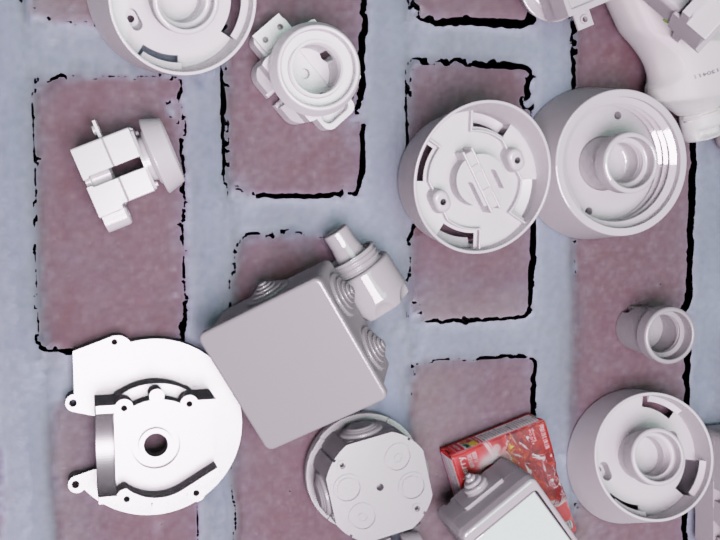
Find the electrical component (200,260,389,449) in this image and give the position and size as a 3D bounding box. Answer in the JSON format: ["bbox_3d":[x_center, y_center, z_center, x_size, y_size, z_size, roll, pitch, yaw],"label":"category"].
[{"bbox_3d":[-0.038,0.052,0.682,0.100,0.048,0.099,-26,103,16],"label":"electrical component"}]

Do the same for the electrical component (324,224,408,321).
[{"bbox_3d":[0.000,0.000,0.706,0.043,0.043,0.062,-35,102,-10],"label":"electrical component"}]

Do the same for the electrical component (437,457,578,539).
[{"bbox_3d":[0.100,0.173,0.707,0.062,0.061,0.096,-37,103,-8],"label":"electrical component"}]

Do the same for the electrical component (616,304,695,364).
[{"bbox_3d":[0.209,0.044,0.767,0.040,0.046,0.040,-1,95,-16],"label":"electrical component"}]

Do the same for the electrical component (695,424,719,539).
[{"bbox_3d":[0.307,0.208,0.801,0.105,0.060,0.186,-2,95,-15],"label":"electrical component"}]

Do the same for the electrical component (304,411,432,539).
[{"bbox_3d":[0.006,0.138,0.716,0.080,0.051,0.080,-1,95,-16],"label":"electrical component"}]

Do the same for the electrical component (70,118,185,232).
[{"bbox_3d":[-0.141,-0.064,0.661,0.055,0.048,0.066,-22,100,-5],"label":"electrical component"}]

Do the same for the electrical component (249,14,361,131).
[{"bbox_3d":[-0.033,-0.125,0.679,0.058,0.057,0.078,-43,104,-8],"label":"electrical component"}]

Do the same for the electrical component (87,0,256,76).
[{"bbox_3d":[-0.115,-0.169,0.661,0.099,0.064,0.099,-7,109,-21],"label":"electrical component"}]

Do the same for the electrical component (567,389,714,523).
[{"bbox_3d":[0.202,0.135,0.776,0.099,0.064,0.099,2,82,-11],"label":"electrical component"}]

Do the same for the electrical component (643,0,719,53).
[{"bbox_3d":[0.233,-0.206,0.672,0.063,0.079,0.121,44,98,8],"label":"electrical component"}]

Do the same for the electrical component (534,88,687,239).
[{"bbox_3d":[0.172,-0.073,0.739,0.108,0.060,0.108,-1,95,-15],"label":"electrical component"}]

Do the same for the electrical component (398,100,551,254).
[{"bbox_3d":[0.075,-0.061,0.711,0.099,0.064,0.099,-1,95,-15],"label":"electrical component"}]

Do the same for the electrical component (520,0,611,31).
[{"bbox_3d":[0.136,-0.193,0.721,0.048,0.055,0.066,-24,101,-12],"label":"electrical component"}]

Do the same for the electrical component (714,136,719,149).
[{"bbox_3d":[0.309,-0.104,0.778,0.095,0.054,0.059,8,93,-16],"label":"electrical component"}]

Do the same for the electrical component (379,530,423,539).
[{"bbox_3d":[0.022,0.207,0.729,0.055,0.048,0.066,-22,100,-6],"label":"electrical component"}]
